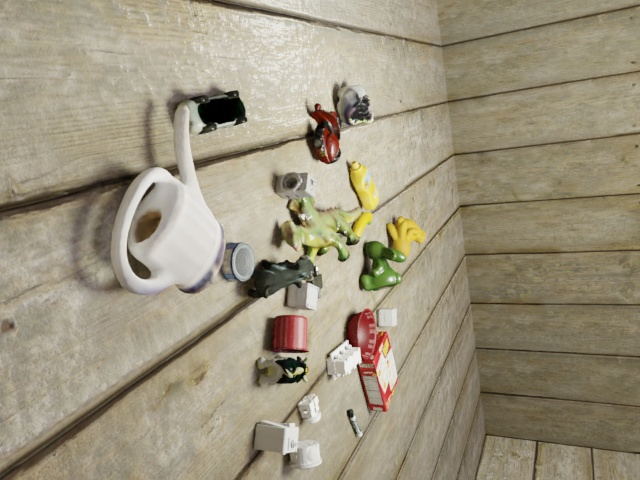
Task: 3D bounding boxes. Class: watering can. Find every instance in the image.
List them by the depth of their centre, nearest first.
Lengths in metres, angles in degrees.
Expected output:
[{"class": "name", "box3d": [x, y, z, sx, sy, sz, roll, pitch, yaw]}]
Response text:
[{"class": "watering can", "box3d": [-0.245, -0.053, 0.912, 0.220, 0.104, 0.355, 54, 41, -48]}]

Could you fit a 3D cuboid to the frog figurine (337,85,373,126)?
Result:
[{"class": "frog figurine", "box3d": [0.103, -0.455, 1.697, 0.135, 0.122, 0.163, 39, 16, -45]}]

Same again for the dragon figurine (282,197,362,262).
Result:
[{"class": "dragon figurine", "box3d": [0.004, -0.072, 1.426, 0.239, 0.121, 0.419, 64, 32, -23]}]
